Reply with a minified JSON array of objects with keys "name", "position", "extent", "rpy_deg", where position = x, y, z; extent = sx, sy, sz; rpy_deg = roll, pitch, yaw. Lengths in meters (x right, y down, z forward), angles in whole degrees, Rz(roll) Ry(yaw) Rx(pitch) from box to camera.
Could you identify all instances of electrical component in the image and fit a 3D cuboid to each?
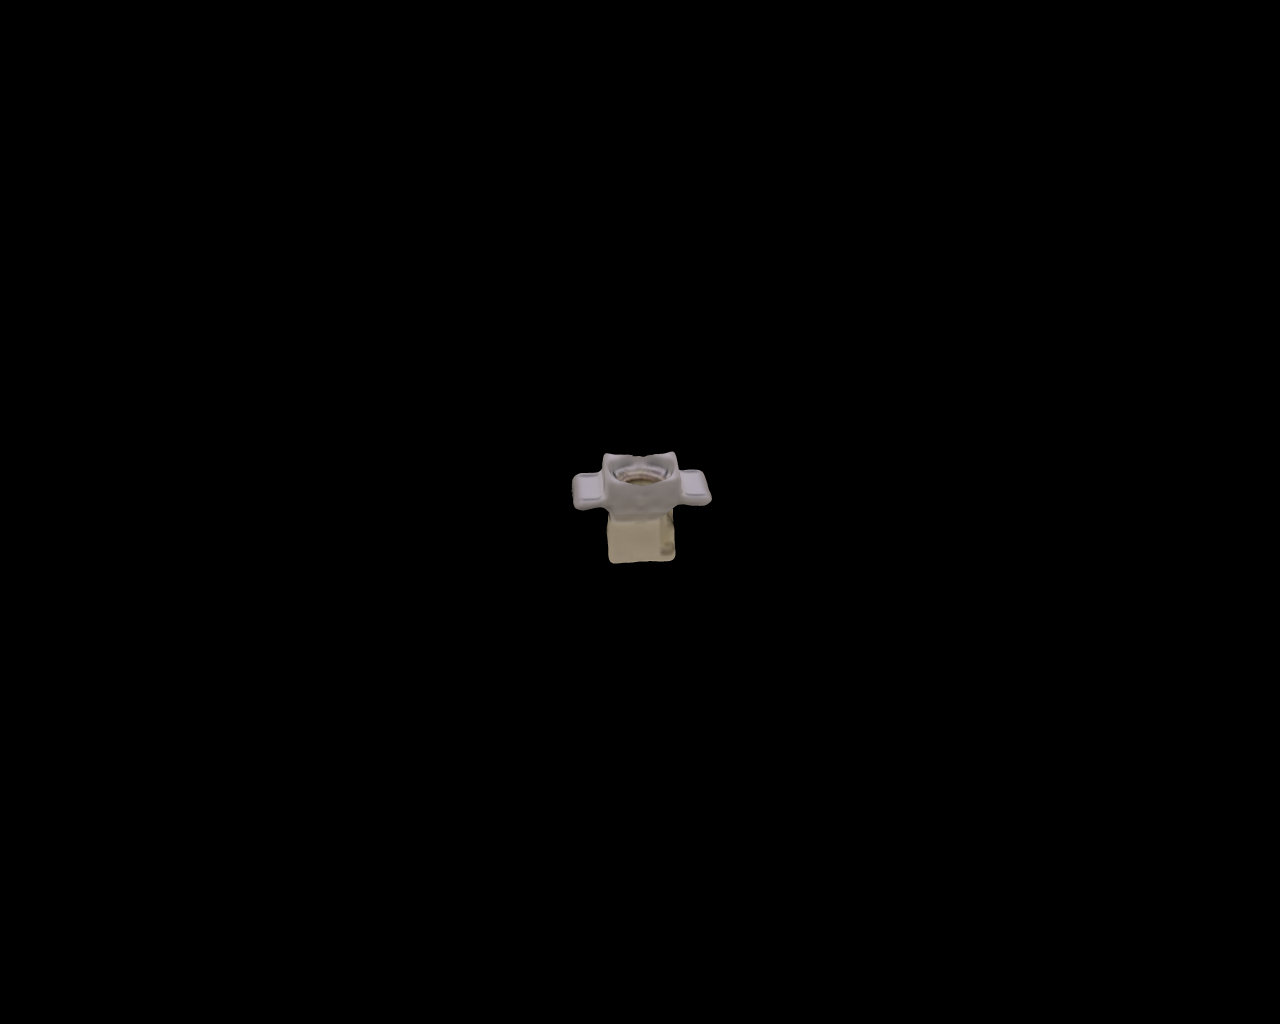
[{"name":"electrical component","position":[0.001,-0.003,0.650],"extent":[0.081,0.063,0.042],"rpy_deg":[-1,28,-2]}]
